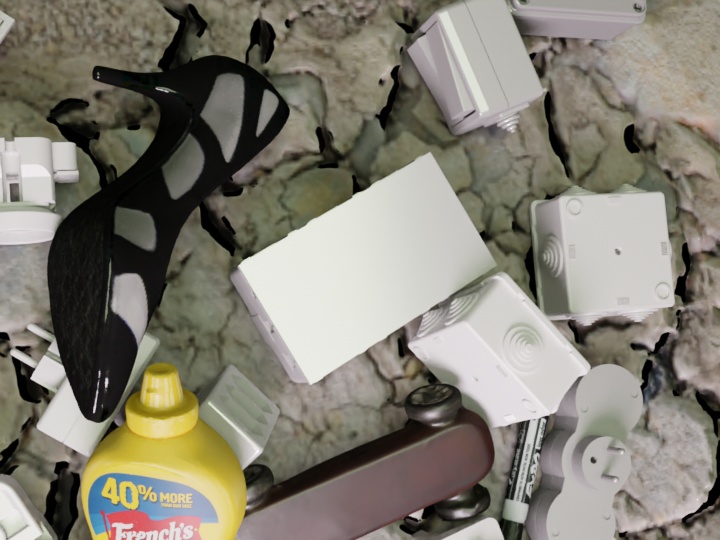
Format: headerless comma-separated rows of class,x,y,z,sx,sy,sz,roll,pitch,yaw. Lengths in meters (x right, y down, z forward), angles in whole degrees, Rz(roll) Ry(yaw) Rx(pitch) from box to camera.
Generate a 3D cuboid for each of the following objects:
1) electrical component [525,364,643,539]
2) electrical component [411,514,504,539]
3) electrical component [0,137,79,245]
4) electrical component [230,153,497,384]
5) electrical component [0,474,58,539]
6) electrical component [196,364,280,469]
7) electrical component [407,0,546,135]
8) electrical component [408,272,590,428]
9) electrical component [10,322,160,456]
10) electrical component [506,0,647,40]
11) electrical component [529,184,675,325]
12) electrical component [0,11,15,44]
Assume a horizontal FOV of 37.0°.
electrical component,0.163,0.133,0.744,0.052,0.074,0.138,17,80,-12
electrical component,0.079,0.214,0.723,0.050,0.056,0.089,-21,90,-16
electrical component,-0.216,-0.048,0.673,0.078,0.058,0.057,-3,82,-15
electrical component,0.000,0.000,0.721,0.150,0.062,0.089,-32,93,-15
electrical component,-0.212,0.173,0.650,0.054,0.059,0.095,-34,93,-15
electrical component,-0.098,0.110,0.688,0.047,0.065,0.077,44,105,-6
electrical component,0.081,-0.138,0.756,0.061,0.062,0.096,-23,91,-16
electrical component,0.090,0.057,0.721,0.099,0.100,0.048,47,63,-6
electrical component,-0.181,0.061,0.676,0.076,0.047,0.083,32,78,-9
electrical component,0.148,-0.229,0.786,0.109,0.056,0.108,0,84,-15
electrical component,0.175,-0.011,0.775,0.100,0.048,0.099,-3,85,-15
electrical component,-0.254,-0.130,0.668,0.042,0.064,0.081,33,77,-8
